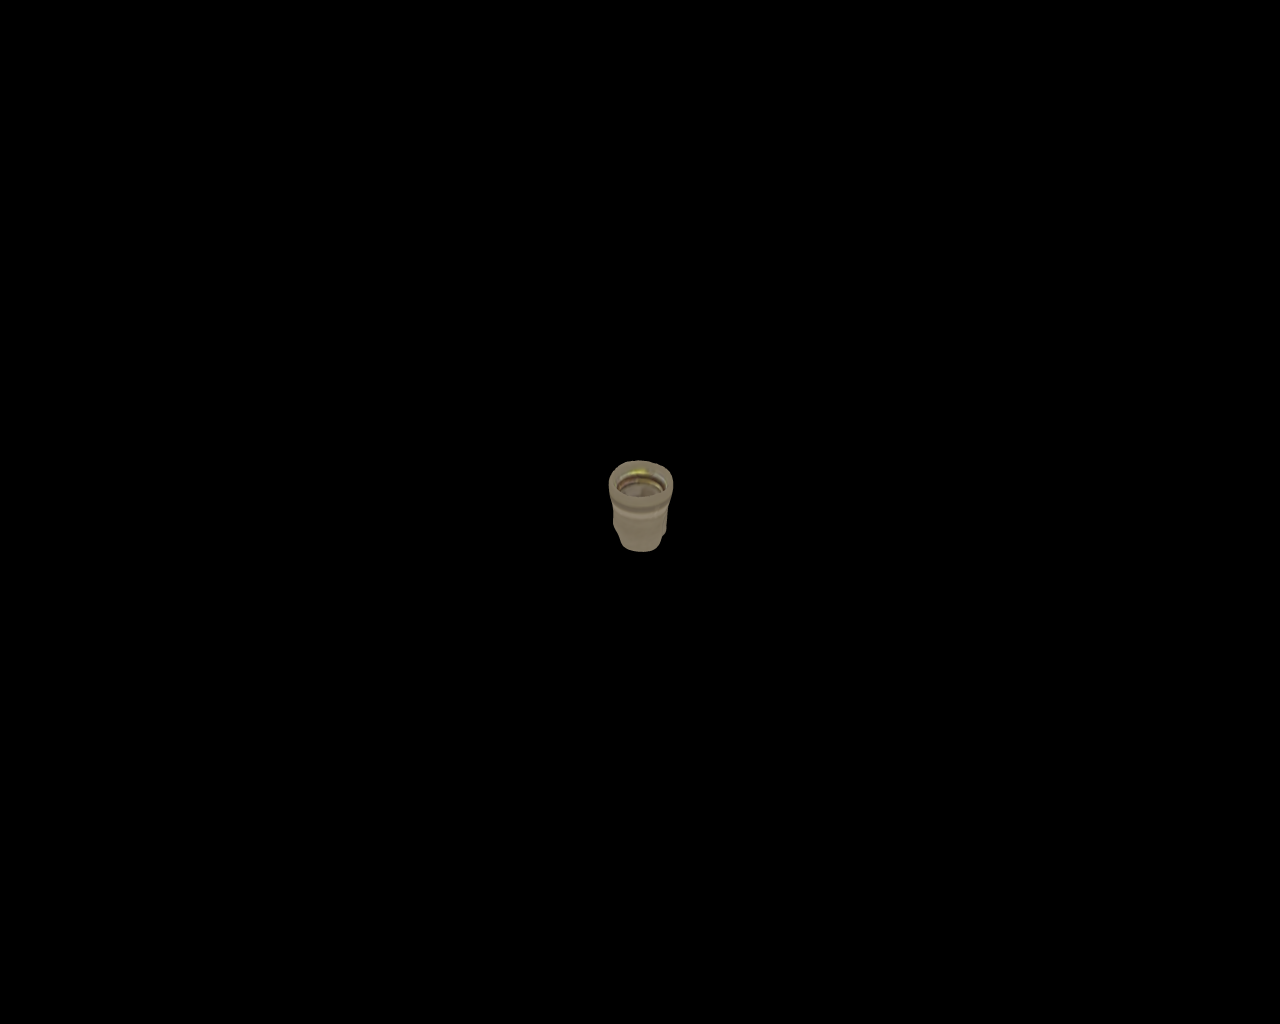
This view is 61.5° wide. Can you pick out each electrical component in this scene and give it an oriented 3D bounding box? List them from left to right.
[{"bbox_3d":[0.001,-0.003,0.650,0.040,0.046,0.040,0,37,0],"label":"electrical component"}]
